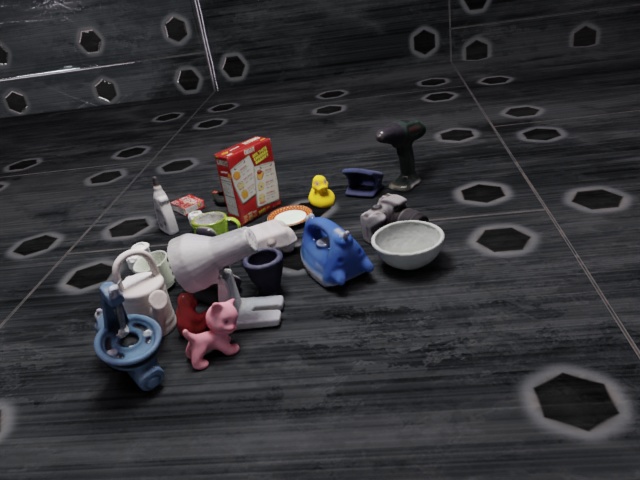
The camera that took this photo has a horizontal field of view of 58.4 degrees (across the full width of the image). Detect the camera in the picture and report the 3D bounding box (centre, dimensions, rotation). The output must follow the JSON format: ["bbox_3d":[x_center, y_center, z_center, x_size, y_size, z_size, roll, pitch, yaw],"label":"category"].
[{"bbox_3d":[0.194,-0.052,1.443,0.143,0.101,0.136,-29,34,-33],"label":"camera"}]

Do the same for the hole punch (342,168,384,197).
[{"bbox_3d":[0.129,-0.188,1.726,0.108,0.091,0.101,7,32,28],"label":"hole punch"}]

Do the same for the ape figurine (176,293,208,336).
[{"bbox_3d":[-0.273,0.152,1.206,0.077,0.092,0.076,17,37,39],"label":"ape figurine"}]

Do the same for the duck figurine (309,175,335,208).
[{"bbox_3d":[0.000,-0.152,1.702,0.077,0.086,0.104,-16,29,-13],"label":"duck figurine"}]

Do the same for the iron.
[{"bbox_3d":[0.012,0.005,1.345,0.119,0.142,0.257,-23,31,-24],"label":"iron"}]

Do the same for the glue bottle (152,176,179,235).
[{"bbox_3d":[-0.453,-0.102,1.646,0.037,0.173,0.077,-27,33,-30],"label":"glue bottle"}]

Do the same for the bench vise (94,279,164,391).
[{"bbox_3d":[-0.390,0.165,1.078,0.206,0.220,0.122,9,33,30],"label":"bench vise"}]

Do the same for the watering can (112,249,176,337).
[{"bbox_3d":[-0.368,0.109,1.204,0.172,0.194,0.101,7,32,28],"label":"watering can"}]

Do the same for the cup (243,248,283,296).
[{"bbox_3d":[-0.132,0.074,1.308,0.117,0.095,0.092,18,38,41],"label":"cup"}]

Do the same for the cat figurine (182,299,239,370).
[{"bbox_3d":[-0.209,0.172,1.122,0.128,0.118,0.067,-24,31,-26],"label":"cat figurine"}]

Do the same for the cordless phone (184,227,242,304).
[{"bbox_3d":[-0.267,0.045,1.305,0.147,0.185,0.094,5,31,24],"label":"cordless phone"}]

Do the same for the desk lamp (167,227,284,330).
[{"bbox_3d":[-0.194,0.076,1.195,0.203,0.214,0.118,-6,28,5],"label":"desk lamp"}]

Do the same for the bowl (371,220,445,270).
[{"bbox_3d":[0.205,0.022,1.329,0.167,0.075,0.167,-7,28,4],"label":"bowl"}]

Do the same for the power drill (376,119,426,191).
[{"bbox_3d":[0.243,-0.257,1.697,0.075,0.209,0.230,12,35,34],"label":"power drill"}]

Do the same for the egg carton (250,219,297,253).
[{"bbox_3d":[-0.139,0.003,1.469,0.150,0.069,0.107,-19,30,-18],"label":"egg carton"}]
